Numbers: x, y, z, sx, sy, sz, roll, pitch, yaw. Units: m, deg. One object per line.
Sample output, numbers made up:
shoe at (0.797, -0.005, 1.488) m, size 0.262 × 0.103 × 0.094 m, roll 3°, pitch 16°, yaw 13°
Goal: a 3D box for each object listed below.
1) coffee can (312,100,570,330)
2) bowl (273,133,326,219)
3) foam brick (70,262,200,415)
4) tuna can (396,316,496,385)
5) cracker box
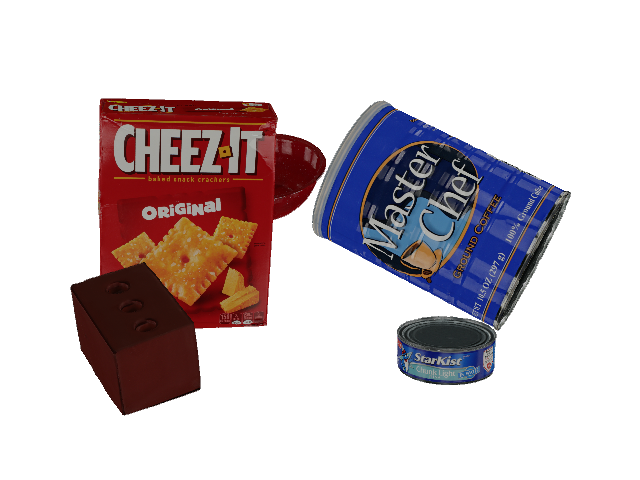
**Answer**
coffee can at (0.080, -0.018, 0.713) m, size 0.140 × 0.103 × 0.102 m, roll 28°, pitch 7°, yaw 14°
bowl at (-0.073, -0.070, 1.309) m, size 0.162 × 0.055 × 0.162 m, roll -2°, pitch 34°, yaw 1°
foam brick at (-0.115, 0.060, 0.660) m, size 0.052 × 0.051 × 0.078 m, roll -18°, pitch 37°, yaw -26°
tuna can at (0.109, 0.095, 0.926) m, size 0.086 × 0.034 × 0.086 m, roll 0°, pitch 14°, yaw 0°
cracker box at (-0.128, -0.022, 1.016) m, size 0.164 × 0.214 × 0.072 m, roll 0°, pitch 20°, yaw -11°
